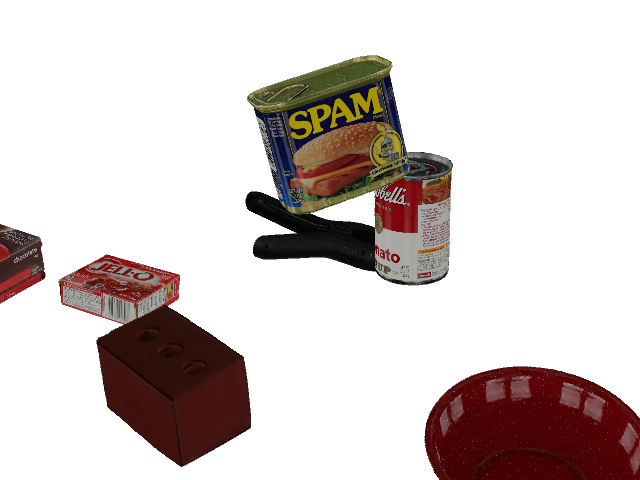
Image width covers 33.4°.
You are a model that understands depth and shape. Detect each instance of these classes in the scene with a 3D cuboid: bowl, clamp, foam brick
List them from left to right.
[{"bbox_3d":[-0.085,0.083,0.621,0.052,0.051,0.078,-27,39,-36],"label":"foam brick"},{"bbox_3d":[0.013,0.002,1.191,0.210,0.036,0.164,15,20,-5],"label":"clamp"},{"bbox_3d":[0.155,0.163,0.769,0.162,0.055,0.162,-1,35,0],"label":"bowl"}]

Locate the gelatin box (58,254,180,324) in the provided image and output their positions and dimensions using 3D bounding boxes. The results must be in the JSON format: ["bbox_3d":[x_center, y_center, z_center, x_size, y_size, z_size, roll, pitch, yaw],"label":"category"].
[{"bbox_3d":[-0.190,0.045,1.010,0.089,0.030,0.073,15,25,23],"label":"gelatin box"}]

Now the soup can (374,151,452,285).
[{"bbox_3d":[0.081,-0.020,0.941,0.068,0.102,0.068,-1,23,0],"label":"soup can"}]

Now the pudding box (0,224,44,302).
[{"bbox_3d":[-0.266,0.017,0.751,0.114,0.039,0.089,14,29,29],"label":"pudding box"}]

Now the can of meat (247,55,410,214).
[{"bbox_3d":[0.009,-0.075,0.761,0.102,0.084,0.057,-20,23,-12],"label":"can of meat"}]
